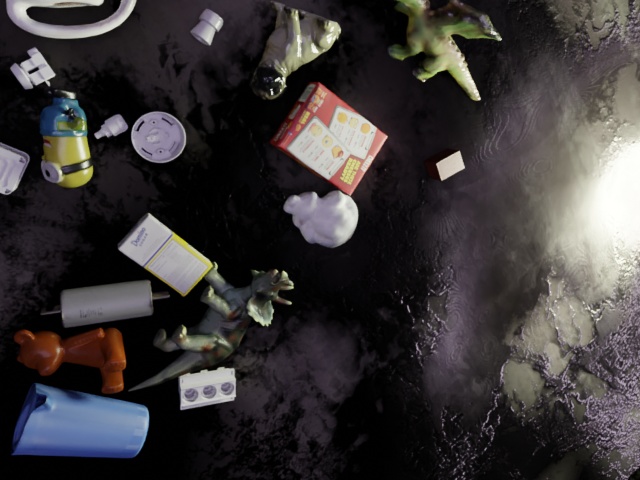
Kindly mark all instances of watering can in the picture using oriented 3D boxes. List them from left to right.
[{"bbox_3d":[-0.493,-0.455,0.858,0.348,0.105,0.222,-7,105,-19],"label":"watering can"}]

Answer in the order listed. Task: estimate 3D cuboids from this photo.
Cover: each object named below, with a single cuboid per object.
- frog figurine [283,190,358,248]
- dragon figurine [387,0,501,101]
[{"bbox_3d":[0.004,-0.059,1.169,0.136,0.125,0.157,-45,130,16],"label":"frog figurine"},{"bbox_3d":[0.287,-0.434,1.130,0.407,0.244,0.122,27,88,-25],"label":"dragon figurine"}]
